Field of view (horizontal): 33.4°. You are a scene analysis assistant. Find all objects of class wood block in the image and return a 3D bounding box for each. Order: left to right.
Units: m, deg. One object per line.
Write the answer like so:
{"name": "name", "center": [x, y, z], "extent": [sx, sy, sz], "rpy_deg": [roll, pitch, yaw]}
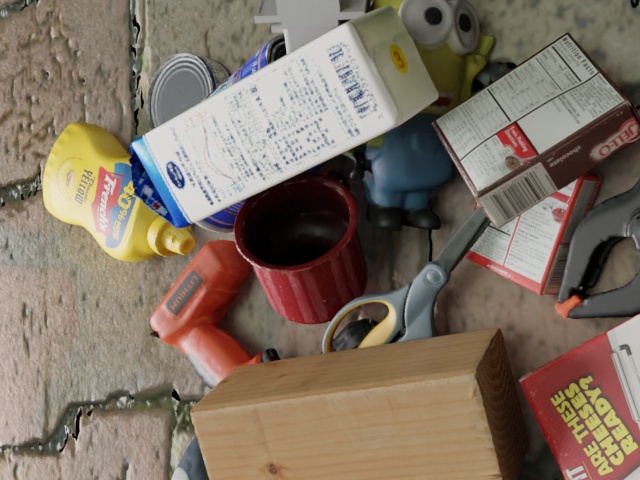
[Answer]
{"name": "wood block", "center": [0.028, 0.129, 0.739], "extent": [0.206, 0.090, 0.091], "rpy_deg": [-11, 100, 23]}

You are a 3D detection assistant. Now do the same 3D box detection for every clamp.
{"name": "clamp", "center": [0.221, -0.002, 0.667], "extent": [0.120, 0.039, 0.172], "rpy_deg": [51, 121, 36]}

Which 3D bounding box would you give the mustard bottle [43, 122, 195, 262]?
{"name": "mustard bottle", "center": [-0.181, -0.034, 0.991], "extent": [0.192, 0.058, 0.096], "rpy_deg": [31, 105, 36]}

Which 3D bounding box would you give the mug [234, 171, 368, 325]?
{"name": "mug", "center": [-0.005, 0.001, 0.810], "extent": [0.093, 0.081, 0.117], "rpy_deg": [11, 56, 23]}

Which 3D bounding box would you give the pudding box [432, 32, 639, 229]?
{"name": "pudding box", "center": [0.140, -0.073, 0.698], "extent": [0.113, 0.039, 0.090], "rpy_deg": [-32, 41, 10]}

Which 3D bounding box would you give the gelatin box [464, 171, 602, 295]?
{"name": "gelatin box", "center": [0.144, -0.016, 0.737], "extent": [0.073, 0.030, 0.089], "rpy_deg": [28, 107, 39]}

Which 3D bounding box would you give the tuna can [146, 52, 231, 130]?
{"name": "tuna can", "center": [-0.115, -0.123, 0.956], "extent": [0.086, 0.033, 0.086], "rpy_deg": [-3, 85, 40]}

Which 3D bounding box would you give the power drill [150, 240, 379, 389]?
{"name": "power drill", "center": [-0.048, 0.088, 0.872], "extent": [0.185, 0.057, 0.188], "rpy_deg": [-50, 57, 17]}

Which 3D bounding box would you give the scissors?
{"name": "scissors", "center": [0.088, 0.045, 0.754], "extent": [0.202, 0.016, 0.096], "rpy_deg": [-37, 88, 25]}

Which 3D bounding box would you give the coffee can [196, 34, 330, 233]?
{"name": "coffee can", "center": [-0.050, -0.083, 0.856], "extent": [0.141, 0.102, 0.103], "rpy_deg": [-34, 66, 33]}

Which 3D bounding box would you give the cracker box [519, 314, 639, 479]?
{"name": "cracker box", "center": [0.247, 0.106, 0.618], "extent": [0.214, 0.071, 0.164], "rpy_deg": [-37, 65, 33]}
